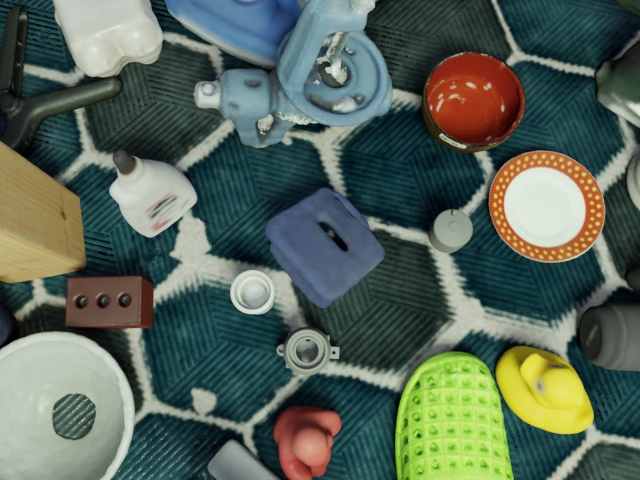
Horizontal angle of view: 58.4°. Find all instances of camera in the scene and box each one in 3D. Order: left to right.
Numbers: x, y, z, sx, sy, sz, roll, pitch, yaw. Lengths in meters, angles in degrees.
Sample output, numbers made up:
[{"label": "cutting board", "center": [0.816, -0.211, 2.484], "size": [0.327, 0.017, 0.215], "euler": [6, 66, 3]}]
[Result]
[{"label": "camera", "center": [0.346, 0.082, 0.582], "size": [0.137, 0.101, 0.143], "euler": [2, 78, 0]}]

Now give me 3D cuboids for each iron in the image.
[{"label": "iron", "center": [-0.073, -0.282, 0.633], "size": [0.258, 0.141, 0.119], "euler": [32, 79, 6]}]

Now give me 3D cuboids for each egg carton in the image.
[{"label": "egg carton", "center": [-0.249, -0.265, 0.663], "size": [0.107, 0.069, 0.150], "euler": [-24, 79, -6]}]

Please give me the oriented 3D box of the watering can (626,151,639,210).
[{"label": "watering can", "center": [0.405, -0.093, 0.573], "size": [0.101, 0.194, 0.173], "euler": [5, 78, 0]}]

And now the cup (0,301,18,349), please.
[{"label": "cup", "center": [-0.355, 0.100, 0.570], "size": [0.091, 0.095, 0.118], "euler": [36, 80, 7]}]

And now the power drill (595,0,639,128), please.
[{"label": "power drill", "center": [0.389, -0.191, 0.587], "size": [0.229, 0.208, 0.076], "euler": [34, 80, 6]}]

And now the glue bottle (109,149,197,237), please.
[{"label": "glue bottle", "center": [-0.172, -0.052, 0.566], "size": [0.037, 0.173, 0.078], "euler": [44, 81, 8]}]

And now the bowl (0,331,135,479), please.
[{"label": "bowl", "center": [-0.257, 0.176, 0.566], "size": [0.167, 0.075, 0.167], "euler": [0, 78, -1]}]

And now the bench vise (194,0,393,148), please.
[{"label": "bench vise", "center": [-0.018, -0.160, 0.568], "size": [0.207, 0.220, 0.121], "euler": [-27, 79, -6]}]

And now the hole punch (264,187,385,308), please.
[{"label": "hole punch", "center": [0.005, 0.002, 0.599], "size": [0.101, 0.091, 0.108], "euler": [-41, 81, -9]}]

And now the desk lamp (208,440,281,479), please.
[{"label": "desk lamp", "center": [-0.047, 0.285, 0.475], "size": [0.203, 0.213, 0.118], "euler": [38, 80, 7]}]

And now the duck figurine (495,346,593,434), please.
[{"label": "duck figurine", "center": [0.234, 0.151, 0.573], "size": [0.104, 0.086, 0.077], "euler": [42, 81, 8]}]

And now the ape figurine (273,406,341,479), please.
[{"label": "ape figurine", "center": [-0.011, 0.197, 0.556], "size": [0.078, 0.092, 0.076], "euler": [-39, 81, -8]}]
